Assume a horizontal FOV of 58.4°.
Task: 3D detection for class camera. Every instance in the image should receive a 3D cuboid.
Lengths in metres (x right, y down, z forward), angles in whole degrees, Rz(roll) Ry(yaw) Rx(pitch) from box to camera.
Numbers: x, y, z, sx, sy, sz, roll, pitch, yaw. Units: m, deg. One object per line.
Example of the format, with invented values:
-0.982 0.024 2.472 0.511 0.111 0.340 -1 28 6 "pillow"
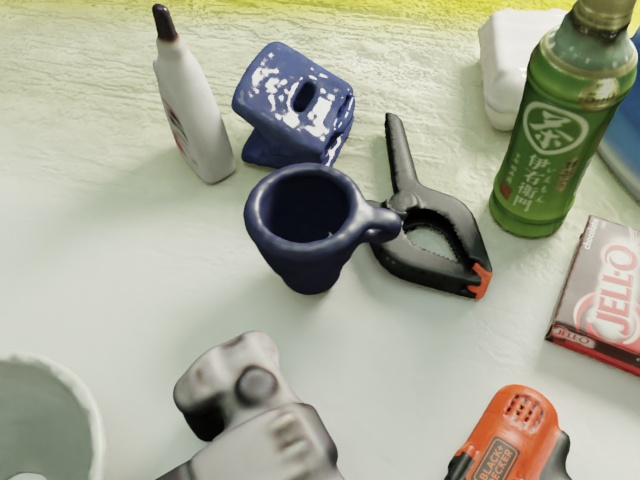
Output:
-0.063 0.144 0.353 0.137 0.101 0.143 -26 57 -15 "camera"

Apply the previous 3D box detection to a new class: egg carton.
0.218 -0.177 0.588 0.107 0.069 0.150 2 55 5 "egg carton"

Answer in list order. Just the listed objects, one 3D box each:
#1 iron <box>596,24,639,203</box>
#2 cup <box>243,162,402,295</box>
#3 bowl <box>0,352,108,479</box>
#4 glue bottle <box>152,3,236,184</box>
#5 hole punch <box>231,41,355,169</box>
0.323 -0.117 0.495 0.119 0.141 0.257 -23 56 -13 "iron"
0.004 0.002 0.456 0.117 0.095 0.091 5 55 7 "cup"
-0.209 0.161 0.365 0.167 0.075 0.167 -1 54 2 "bowl"
-0.120 -0.131 0.509 0.037 0.173 0.078 -34 59 -19 "glue bottle"
-0.021 -0.127 0.552 0.101 0.091 0.109 15 57 13 "hole punch"
